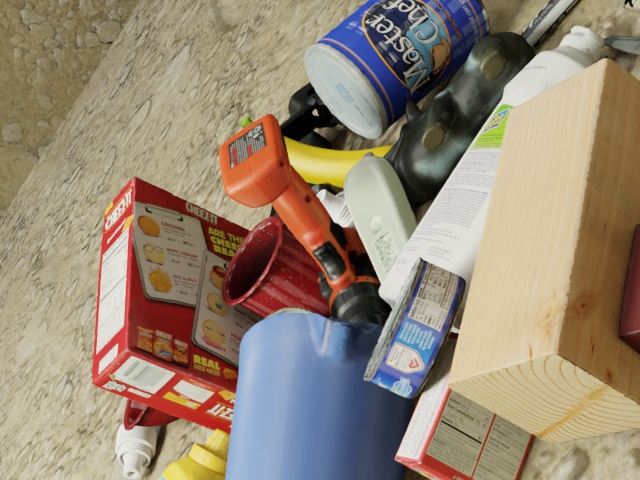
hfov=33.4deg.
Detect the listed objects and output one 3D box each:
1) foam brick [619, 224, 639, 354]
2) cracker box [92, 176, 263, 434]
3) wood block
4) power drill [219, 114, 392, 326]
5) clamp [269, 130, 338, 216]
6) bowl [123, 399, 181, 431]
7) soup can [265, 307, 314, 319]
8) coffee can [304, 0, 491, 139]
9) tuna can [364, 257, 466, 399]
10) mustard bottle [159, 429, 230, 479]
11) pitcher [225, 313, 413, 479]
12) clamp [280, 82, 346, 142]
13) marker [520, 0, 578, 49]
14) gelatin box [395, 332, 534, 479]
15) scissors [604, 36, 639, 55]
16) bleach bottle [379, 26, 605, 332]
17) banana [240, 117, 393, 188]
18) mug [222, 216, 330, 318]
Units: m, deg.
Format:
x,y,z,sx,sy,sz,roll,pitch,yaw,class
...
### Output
x,y,z,sx,sy,sz,roll,pitch,yaw,class
0.203,0.027,0.582,0.051,0.053,0.078,-26,40,51,foam brick
-0.127,0.064,1.012,0.072,0.164,0.213,-42,37,32,cracker box
0.158,0.006,0.650,0.091,0.090,0.206,-27,39,51,wood block
-0.006,0.001,0.862,0.057,0.187,0.184,-32,28,7,power drill
-0.018,-0.055,1.133,0.165,0.036,0.210,-34,37,40,clamp
-0.149,0.132,1.119,0.162,0.055,0.162,-58,16,27,bowl
-0.027,0.094,0.892,0.068,0.068,0.102,-63,2,-12,soup can
0.070,-0.175,0.972,0.140,0.102,0.103,-42,20,-15,coffee can
0.060,0.056,0.675,0.086,0.034,0.086,28,-93,-88,tuna can
-0.129,0.257,0.946,0.191,0.058,0.096,-62,25,-9,mustard bottle
-0.007,0.185,0.731,0.145,0.149,0.242,-20,45,33,pitcher
-0.005,-0.136,1.147,0.171,0.120,0.039,-113,15,-66,clamp
0.189,-0.183,0.907,0.121,0.020,0.020,-48,25,21,marker
0.096,0.112,0.662,0.030,0.073,0.089,-8,54,60,gelatin box
0.261,-0.140,0.719,0.096,0.016,0.202,-49,25,16,scissors
0.143,-0.047,0.782,0.251,0.068,0.103,-59,27,-8,bleach bottle
0.013,-0.077,1.030,0.198,0.069,0.037,11,70,29,banana
-0.026,0.027,0.995,0.117,0.081,0.093,-62,24,-9,mug
